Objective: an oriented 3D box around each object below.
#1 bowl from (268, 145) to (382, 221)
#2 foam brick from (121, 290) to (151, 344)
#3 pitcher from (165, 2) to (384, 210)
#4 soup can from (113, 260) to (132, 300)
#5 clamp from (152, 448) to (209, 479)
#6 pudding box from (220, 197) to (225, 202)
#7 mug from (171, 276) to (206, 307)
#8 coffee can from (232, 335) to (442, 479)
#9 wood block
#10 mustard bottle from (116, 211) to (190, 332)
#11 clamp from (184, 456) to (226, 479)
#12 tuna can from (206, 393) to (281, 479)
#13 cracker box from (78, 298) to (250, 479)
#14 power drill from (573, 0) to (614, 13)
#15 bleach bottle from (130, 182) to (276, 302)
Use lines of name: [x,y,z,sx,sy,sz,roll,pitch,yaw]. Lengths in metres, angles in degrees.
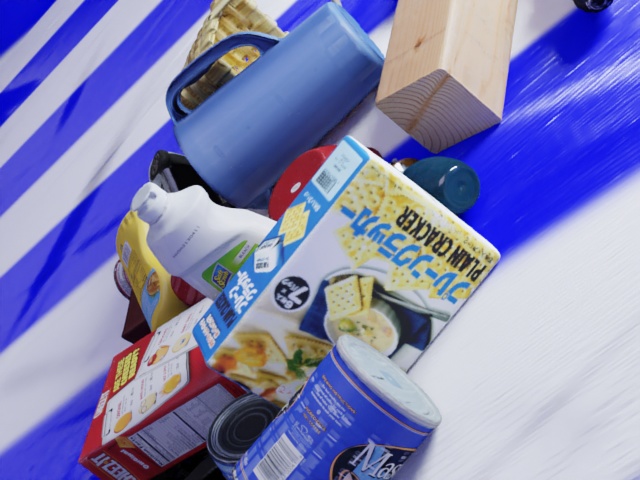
bowl: [-0.006,-0.045,1.141,0.162,0.055,0.162,-38,33,30]
foam brick: [-0.202,0.091,1.305,0.051,0.053,0.078,-35,35,33]
pitcher: [-0.049,-0.165,1.226,0.243,0.149,0.145,-40,56,13]
soup can: [-0.206,0.033,1.356,0.102,0.068,0.068,-29,38,40]
clamp: [-0.139,0.238,1.066,0.172,0.039,0.120,-6,47,58]
pudding box: [-0.145,-0.052,1.382,0.114,0.039,0.090,-41,32,28]
mug: [-0.102,0.026,1.146,0.093,0.117,0.082,-97,23,-54]
coffee can: [0.013,0.161,0.844,0.140,0.102,0.103,-51,28,9]
wood block: [0.130,-0.203,1.061,0.091,0.090,0.206,-24,41,43]
mustard bottle: [-0.179,0.057,1.223,0.192,0.058,0.096,61,144,35]
clamp: [-0.118,0.239,0.961,0.210,0.036,0.165,-36,28,-9]
tuna can: [-0.056,0.173,0.937,0.086,0.033,0.086,-19,34,13]
cracker box: [-0.129,0.141,1.072,0.214,0.072,0.164,-33,25,23]
power drill: [0.283,-0.305,0.965,0.188,0.057,0.184,-41,31,26]
bleach bottle: [-0.051,0.020,0.935,0.102,0.250,0.068,-53,28,5]
